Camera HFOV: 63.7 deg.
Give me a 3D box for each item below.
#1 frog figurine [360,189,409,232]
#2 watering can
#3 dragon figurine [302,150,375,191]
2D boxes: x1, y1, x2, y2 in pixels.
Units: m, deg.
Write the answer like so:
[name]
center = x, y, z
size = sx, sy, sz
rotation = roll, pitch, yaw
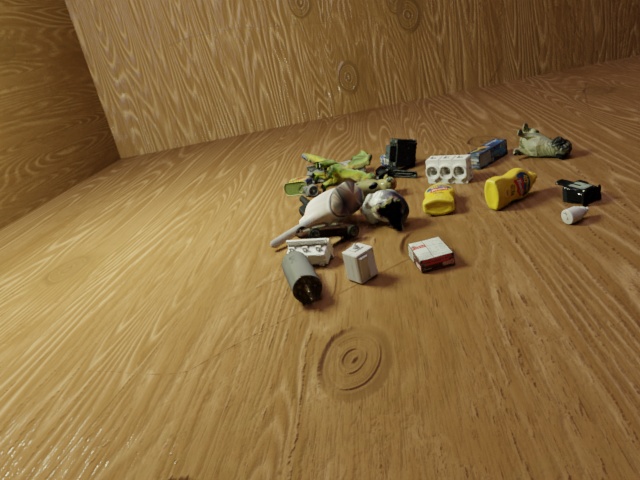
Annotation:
[frog figurine]
center = 0.199, -0.100, 1.602
size = 0.137, 0.122, 0.160
rotation = 17, 6, -15
[watering can]
center = 0.005, -0.083, 1.651
size = 0.222, 0.103, 0.354
rotation = -24, 13, 48
[dragon figurine]
center = 0.094, -0.301, 2.084
size = 0.244, 0.119, 0.418
rotation = -18, 39, -13
